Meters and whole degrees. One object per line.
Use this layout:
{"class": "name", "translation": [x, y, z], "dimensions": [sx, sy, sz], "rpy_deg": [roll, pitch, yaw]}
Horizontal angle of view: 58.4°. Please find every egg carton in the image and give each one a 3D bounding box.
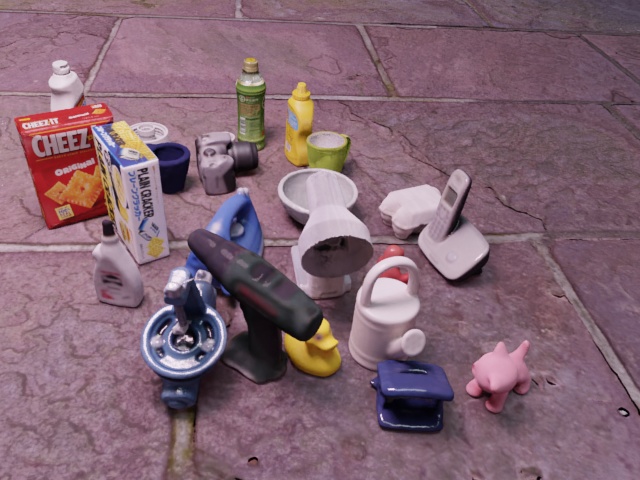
{"class": "egg carton", "translation": [0.205, -0.061, 1.208], "dimensions": [0.151, 0.069, 0.107], "rpy_deg": [-14, 43, -23]}

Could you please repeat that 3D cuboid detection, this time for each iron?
{"class": "iron", "translation": [-0.163, -0.020, 1.055], "dimensions": [0.118, 0.141, 0.258], "rpy_deg": [11, 39, 7]}

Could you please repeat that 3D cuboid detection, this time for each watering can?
{"class": "watering can", "translation": [0.108, 0.109, 0.885], "dimensions": [0.101, 0.194, 0.172], "rpy_deg": [-26, 48, -33]}

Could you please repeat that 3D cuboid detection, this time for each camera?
{"class": "camera", "translation": [-0.206, -0.185, 1.286], "dimensions": [0.137, 0.101, 0.143], "rpy_deg": [-8, 41, -16]}

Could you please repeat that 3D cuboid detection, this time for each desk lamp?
{"class": "desk lamp", "translation": [0.009, 0.004, 0.988], "dimensions": [0.118, 0.214, 0.203], "rpy_deg": [-4, 40, -11]}

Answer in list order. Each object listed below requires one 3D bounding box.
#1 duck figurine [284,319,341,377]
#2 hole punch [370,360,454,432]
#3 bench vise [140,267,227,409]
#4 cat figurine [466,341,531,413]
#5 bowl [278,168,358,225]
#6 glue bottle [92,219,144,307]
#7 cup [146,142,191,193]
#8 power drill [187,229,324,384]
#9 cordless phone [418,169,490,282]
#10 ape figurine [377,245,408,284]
{"class": "duck figurine", "translation": [-0.010, 0.154, 0.901], "dimensions": [0.104, 0.086, 0.078], "rpy_deg": [34, 47, 31]}
{"class": "hole punch", "translation": [0.133, 0.215, 0.840], "dimensions": [0.108, 0.091, 0.101], "rpy_deg": [4, 39, -2]}
{"class": "bench vise", "translation": [-0.202, 0.104, 0.832], "dimensions": [0.122, 0.220, 0.207], "rpy_deg": [-7, 40, -15]}
{"class": "cat figurine", "translation": [0.274, 0.195, 0.860], "dimensions": [0.128, 0.118, 0.067], "rpy_deg": [-25, 48, -32]}
{"class": "bowl", "translation": [-0.006, -0.078, 1.198], "dimensions": [0.167, 0.075, 0.167], "rpy_deg": [4, 39, -3]}
{"class": "glue bottle", "translation": [-0.337, 0.036, 0.938], "dimensions": [0.078, 0.173, 0.037], "rpy_deg": [7, 39, 2]}
{"class": "cup", "translation": [-0.334, -0.155, 1.238], "dimensions": [0.117, 0.095, 0.092], "rpy_deg": [24, 42, 22]}
{"class": "power drill", "translation": [-0.103, 0.107, 0.851], "dimensions": [0.229, 0.208, 0.076], "rpy_deg": [25, 43, 22]}
{"class": "cordless phone", "translation": [0.263, -0.027, 1.081], "dimensions": [0.094, 0.185, 0.147], "rpy_deg": [-14, 42, -22]}
{"class": "ape figurine", "translation": [0.132, 0.049, 1.044], "dimensions": [0.076, 0.092, 0.077], "rpy_deg": [-13, 42, -22]}
